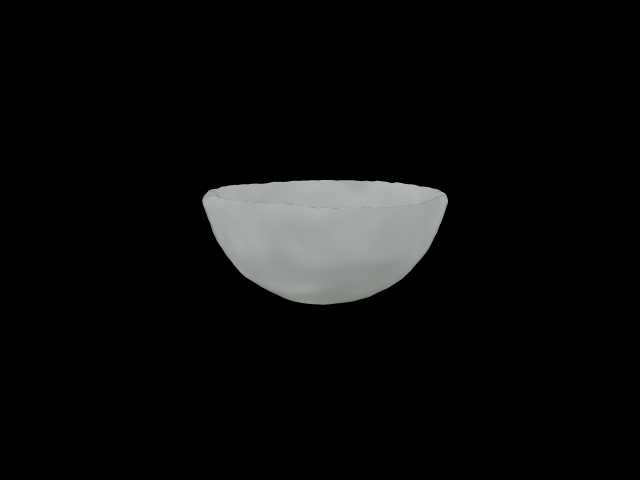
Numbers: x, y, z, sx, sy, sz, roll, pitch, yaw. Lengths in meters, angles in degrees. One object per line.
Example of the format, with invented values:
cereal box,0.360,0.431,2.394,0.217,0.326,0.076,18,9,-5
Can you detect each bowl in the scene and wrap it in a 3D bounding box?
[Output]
bowl,0.004,0.001,0.400,0.167,0.075,0.167,0,11,0
